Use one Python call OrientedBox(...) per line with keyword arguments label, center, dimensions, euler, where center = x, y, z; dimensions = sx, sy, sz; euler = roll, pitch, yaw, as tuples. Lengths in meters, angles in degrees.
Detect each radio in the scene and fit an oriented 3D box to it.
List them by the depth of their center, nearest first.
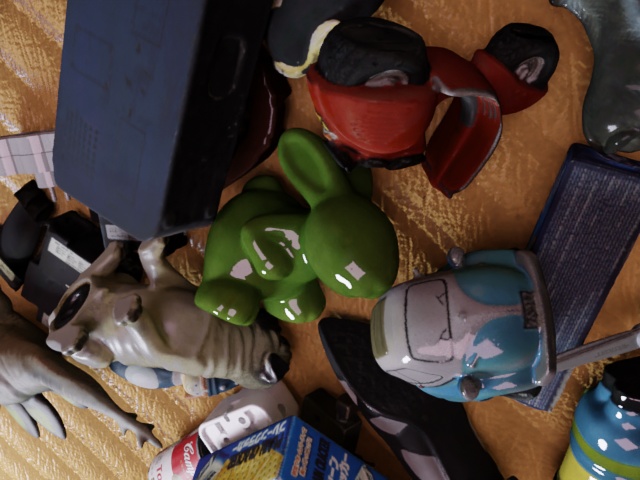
OrientedBox(label="radio", center=(-0.119, -0.121, 0.391), dimensions=(0.131, 0.073, 0.229), euler=(31, 119, 23))

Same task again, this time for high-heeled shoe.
OrientedBox(label="high-heeled shoe", center=(0.088, 0.181, 0.521), dimensions=(0.249, 0.086, 0.145), euler=(41, 150, 21))

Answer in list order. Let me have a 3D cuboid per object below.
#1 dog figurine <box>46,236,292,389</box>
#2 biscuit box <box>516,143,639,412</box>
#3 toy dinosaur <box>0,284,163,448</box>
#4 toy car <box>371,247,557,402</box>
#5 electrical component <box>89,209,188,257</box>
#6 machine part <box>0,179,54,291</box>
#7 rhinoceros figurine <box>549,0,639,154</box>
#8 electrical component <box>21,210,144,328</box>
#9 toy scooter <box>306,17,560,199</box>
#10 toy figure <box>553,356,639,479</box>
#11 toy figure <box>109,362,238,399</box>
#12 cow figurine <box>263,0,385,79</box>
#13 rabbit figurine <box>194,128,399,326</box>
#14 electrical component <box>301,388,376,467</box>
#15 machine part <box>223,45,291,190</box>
OrientedBox(label="dog figurine", center=(-0.141, 0.097, 0.521), dimensions=(0.172, 0.121, 0.190), euler=(-12, 137, 37))
OrientedBox(label="biscuit box", center=(0.186, 0.031, 0.417), dimensions=(0.063, 0.059, 0.202), euler=(20, 115, 14))
OrientedBox(label="toy dinosaur", center=(-0.353, 0.133, 0.602), dimensions=(0.472, 0.105, 0.198), euler=(5, 136, 40))
OrientedBox(label="toy car", center=(0.090, 0.065, 0.404), dimensions=(0.103, 0.109, 0.161), euler=(8, 160, -18))
OrientedBox(label="electrical component", center=(-0.198, -0.027, 0.549), dimensions=(0.119, 0.048, 0.074), euler=(7, 111, 16))
OrientedBox(label="machine part", center=(-0.349, -0.005, 0.621), dimensions=(0.084, 0.039, 0.139), euler=(46, 120, 9))
OrientedBox(label="rhinoceros figurine", center=(0.206, -0.151, 0.339), dimensions=(0.112, 0.073, 0.190), euler=(0, 107, 25))
OrientedBox(label="electrical component", center=(-0.263, 0.052, 0.596), dimensions=(0.115, 0.058, 0.134), euler=(35, 118, 8))
OrientedBox(label="toy scooter", center=(0.075, -0.085, 0.388), dimensions=(0.184, 0.075, 0.135), euler=(-6, 136, -18))
OrientedBox(label="toy figure", center=(0.242, 0.181, 0.441), dimensions=(0.089, 0.082, 0.179), euler=(10, 119, 33))
OrientedBox(label="toy figure", center=(-0.156, 0.141, 0.591), dimensions=(0.155, 0.058, 0.064), euler=(9, 150, 16))
OrientedBox(label="cow figurine", center=(0.024, -0.190, 0.369), dimensions=(0.167, 0.098, 0.068), euler=(-34, 137, 28))
OrientedBox(label="rabbit figurine", center=(-0.001, -0.001, 0.438), dimensions=(0.170, 0.121, 0.159), euler=(-1, 75, 46))
OrientedBox(label="electrical component", center=(0.020, 0.194, 0.551), dimensions=(0.078, 0.045, 0.102), euler=(24, 117, 43))
OrientedBox(label="machine part", center=(-0.113, -0.125, 0.476), dimensions=(0.180, 0.056, 0.179), euler=(7, 111, 17))
